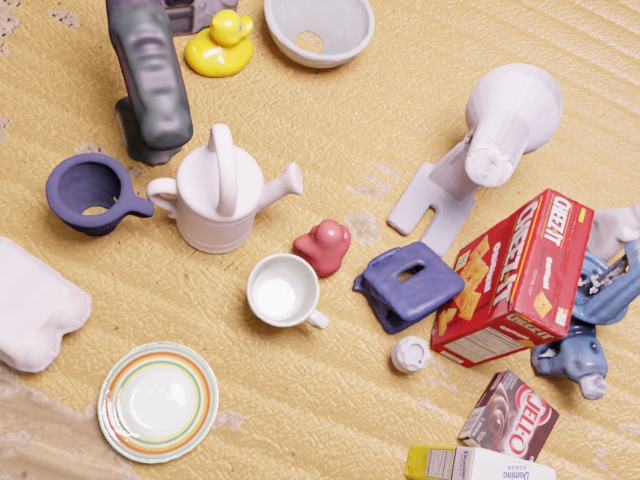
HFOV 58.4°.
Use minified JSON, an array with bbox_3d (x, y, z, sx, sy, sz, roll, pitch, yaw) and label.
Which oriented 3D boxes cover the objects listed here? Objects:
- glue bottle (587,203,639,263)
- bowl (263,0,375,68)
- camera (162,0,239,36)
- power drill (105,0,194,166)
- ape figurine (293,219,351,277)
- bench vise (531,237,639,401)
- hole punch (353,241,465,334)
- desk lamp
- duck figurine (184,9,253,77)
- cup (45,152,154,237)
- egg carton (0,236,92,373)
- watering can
[{"bbox_3d":[0.415,-0.018,0.806,0.037,0.173,0.078,-1,69,-15],"label":"glue bottle"},{"bbox_3d":[-0.007,-0.320,0.864,0.168,0.074,0.167,5,68,-13],"label":"bowl"},{"bbox_3d":[-0.202,-0.380,0.820,0.143,0.100,0.137,-17,75,-20],"label":"camera"},{"bbox_3d":[-0.209,-0.193,0.686,0.076,0.208,0.229,-16,74,-20],"label":"power drill"},{"bbox_3d":[0.007,0.003,0.733,0.078,0.092,0.076,5,68,-13],"label":"ape figurine"},{"bbox_3d":[0.360,0.087,0.725,0.122,0.219,0.207,-8,72,-18],"label":"bench vise"},{"bbox_3d":[0.113,0.055,0.742,0.109,0.091,0.101,-27,78,-23],"label":"hole punch"},{"bbox_3d":[0.210,-0.105,0.762,0.118,0.213,0.203,34,65,0],"label":"desk lamp"},{"bbox_3d":[-0.139,-0.285,0.808,0.105,0.086,0.077,-25,78,-22],"label":"duck figurine"},{"bbox_3d":[-0.253,-0.039,0.677,0.118,0.095,0.092,16,66,-8],"label":"cup"},{"bbox_3d":[-0.335,0.070,0.627,0.150,0.069,0.107,34,65,0],"label":"egg carton"},{"bbox_3d":[-0.109,-0.065,0.671,0.173,0.194,0.101,-26,77,-22],"label":"watering can"}]
